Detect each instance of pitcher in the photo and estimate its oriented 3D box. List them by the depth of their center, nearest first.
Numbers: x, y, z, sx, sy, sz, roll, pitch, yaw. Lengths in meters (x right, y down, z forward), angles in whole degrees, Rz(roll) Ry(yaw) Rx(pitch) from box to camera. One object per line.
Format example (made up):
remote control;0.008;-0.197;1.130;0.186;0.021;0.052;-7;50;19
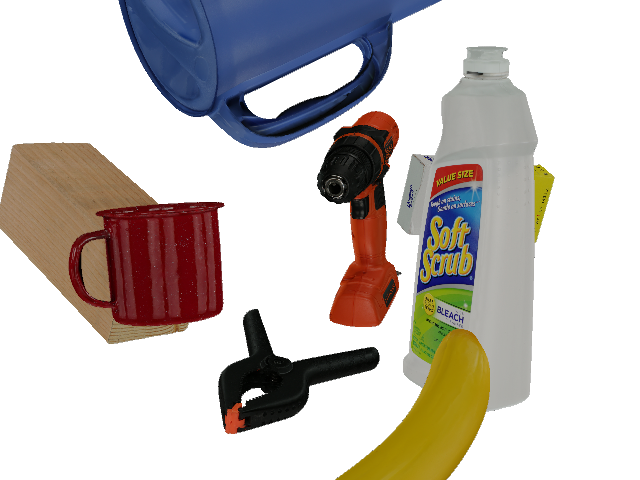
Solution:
pitcher;-0.009;-0.181;0.766;0.242;0.149;0.145;-26;41;-26

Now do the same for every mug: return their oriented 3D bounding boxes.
mug;-0.124;0.017;0.770;0.117;0.081;0.093;-7;6;-32

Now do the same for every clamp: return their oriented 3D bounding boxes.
clamp;-0.036;0.142;1.123;0.165;0.036;0.209;12;26;13

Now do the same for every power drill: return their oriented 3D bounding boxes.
power drill;0.039;-0.016;1.018;0.057;0.188;0.184;6;24;16

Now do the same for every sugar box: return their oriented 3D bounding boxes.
sugar box;0.189;-0.050;1.298;0.176;0.093;0.048;2;24;-20

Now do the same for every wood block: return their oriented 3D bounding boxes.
wood block;-0.204;-0.004;0.985;0.090;0.091;0.206;-6;34;-46

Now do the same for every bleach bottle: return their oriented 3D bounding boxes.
bleach bottle;0.109;-0.011;0.762;0.068;0.251;0.103;-9;17;-28

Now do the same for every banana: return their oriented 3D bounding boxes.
banana;0.044;0.105;0.565;0.070;0.037;0.197;19;40;37
